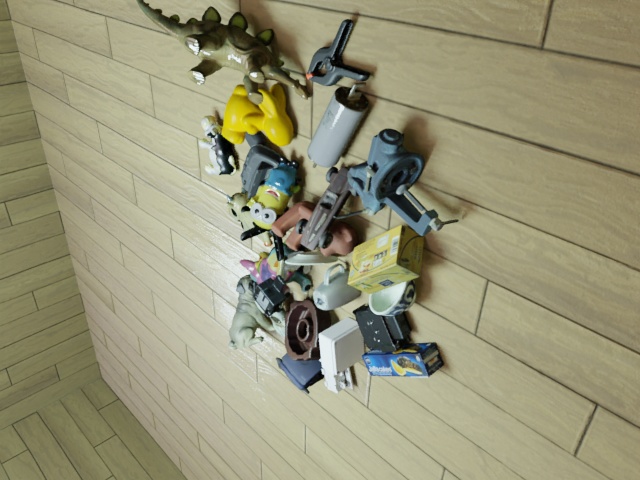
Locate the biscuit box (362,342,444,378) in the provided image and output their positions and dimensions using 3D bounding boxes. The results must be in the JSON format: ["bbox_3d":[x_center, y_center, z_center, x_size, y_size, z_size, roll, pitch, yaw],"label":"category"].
[{"bbox_3d":[0.190,0.282,1.264,0.203,0.063,0.059,-19,95,52],"label":"biscuit box"}]

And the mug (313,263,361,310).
[{"bbox_3d":[0.036,0.118,1.314,0.081,0.107,0.109,18,125,42],"label":"mug"}]

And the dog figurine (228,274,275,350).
[{"bbox_3d":[-0.238,0.219,1.649,0.121,0.172,0.190,-9,111,40],"label":"dog figurine"}]

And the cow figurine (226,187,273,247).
[{"bbox_3d":[-0.191,-0.068,1.495,0.195,0.085,0.127,22,132,44],"label":"cow figurine"}]

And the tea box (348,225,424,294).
[{"bbox_3d":[0.139,0.045,1.148,0.068,0.098,0.170,26,152,-23],"label":"tea box"}]

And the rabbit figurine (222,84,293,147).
[{"bbox_3d":[-0.133,-0.297,1.298,0.173,0.122,0.162,32,125,16],"label":"rabbit figurine"}]

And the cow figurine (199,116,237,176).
[{"bbox_3d":[-0.283,-0.263,1.505,0.098,0.068,0.167,16,125,38],"label":"cow figurine"}]

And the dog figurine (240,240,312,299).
[{"bbox_3d":[-0.132,0.065,1.486,0.219,0.108,0.191,26,129,42],"label":"dog figurine"}]

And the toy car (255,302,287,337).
[{"bbox_3d":[-0.118,0.225,1.562,0.074,0.056,0.201,9,139,47],"label":"toy car"}]

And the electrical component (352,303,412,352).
[{"bbox_3d":[0.151,0.202,1.268,0.134,0.058,0.114,-21,96,53],"label":"electrical component"}]

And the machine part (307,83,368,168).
[{"bbox_3d":[0.035,-0.236,1.138,0.079,0.079,0.243,51,142,16],"label":"machine part"}]

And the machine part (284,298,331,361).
[{"bbox_3d":[-0.034,0.244,1.463,0.179,0.056,0.179,-15,72,54],"label":"machine part"}]

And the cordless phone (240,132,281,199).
[{"bbox_3d":[-0.175,-0.213,1.415,0.184,0.089,0.146,59,144,26],"label":"cordless phone"}]

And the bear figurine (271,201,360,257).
[{"bbox_3d":[0.000,-0.007,1.277,0.196,0.132,0.120,40,175,34],"label":"bear figurine"}]

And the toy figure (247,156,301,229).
[{"bbox_3d":[-0.104,-0.112,1.322,0.082,0.089,0.180,22,85,35],"label":"toy figure"}]

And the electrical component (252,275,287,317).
[{"bbox_3d":[-0.126,0.139,1.389,0.075,0.048,0.119,51,146,12],"label":"electrical component"}]

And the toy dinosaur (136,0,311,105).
[{"bbox_3d":[-0.228,-0.435,1.205,0.471,0.198,0.105,26,137,-4],"label":"toy dinosaur"}]

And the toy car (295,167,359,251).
[{"bbox_3d":[0.018,-0.072,1.191,0.089,0.053,0.202,33,91,26],"label":"toy car"}]

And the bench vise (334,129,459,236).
[{"bbox_3d":[0.149,-0.089,1.055,0.241,0.129,0.223,51,140,28],"label":"bench vise"}]

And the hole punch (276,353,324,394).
[{"bbox_3d":[-0.041,0.352,1.539,0.142,0.116,0.092,45,131,23],"label":"hole punch"}]
